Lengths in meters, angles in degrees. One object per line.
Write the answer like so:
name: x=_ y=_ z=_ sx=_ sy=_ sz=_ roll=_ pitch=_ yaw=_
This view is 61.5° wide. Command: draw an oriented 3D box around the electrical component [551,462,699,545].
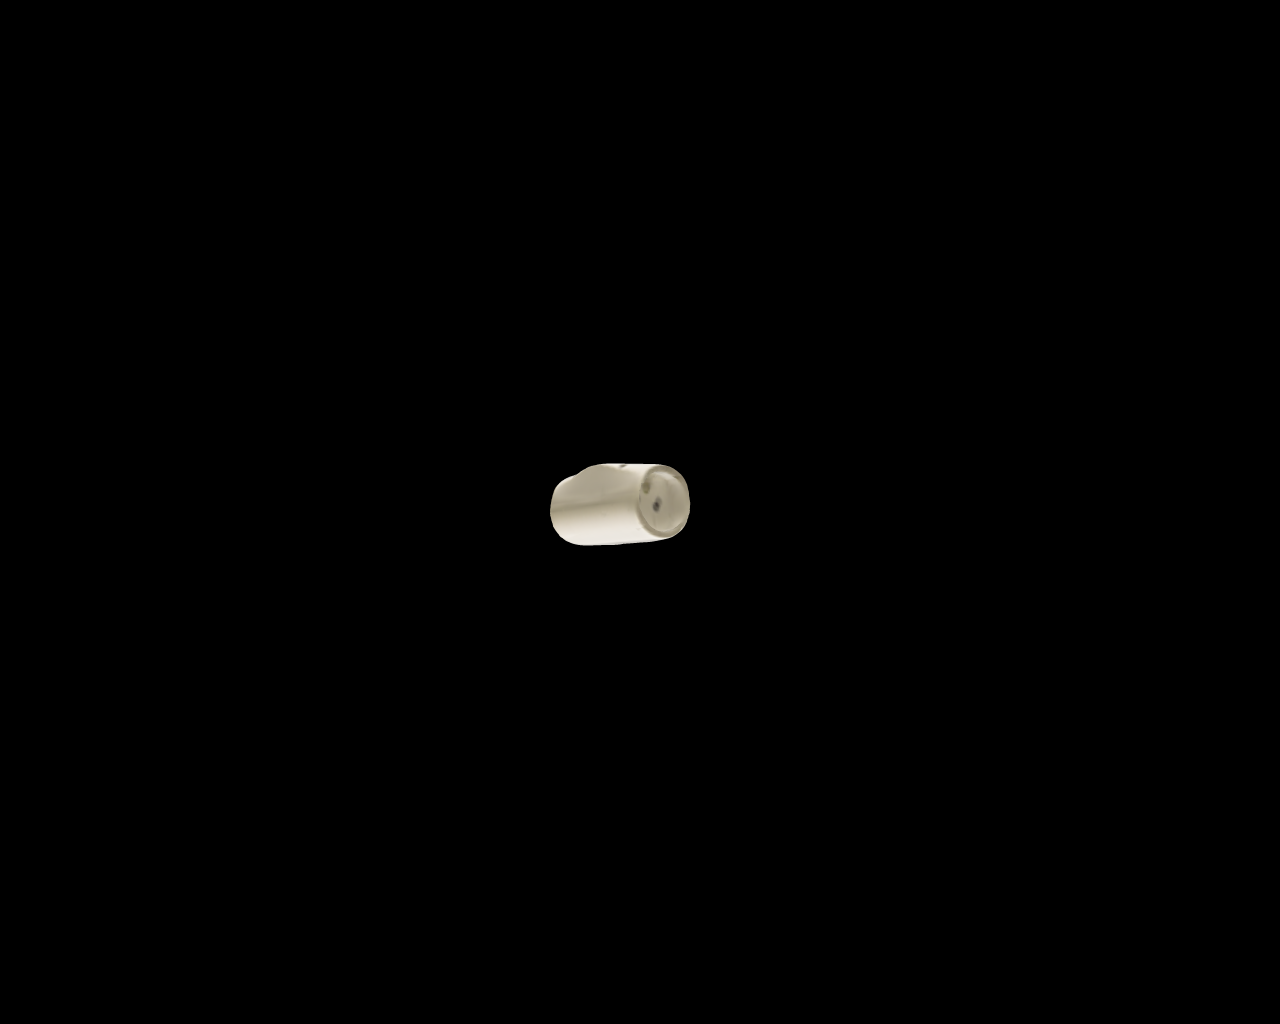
electrical component: x=0.001 y=-0.003 z=0.650 sx=0.079 sy=0.043 sz=0.077 roll=6 pitch=-9 yaw=-43
